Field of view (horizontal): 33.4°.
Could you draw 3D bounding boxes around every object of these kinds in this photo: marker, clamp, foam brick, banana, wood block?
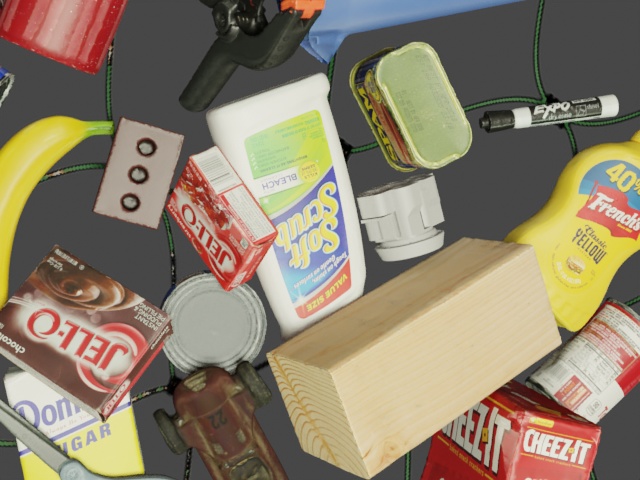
[{"bbox_3d":[0.193,-0.107,0.903,0.121,0.020,0.020,-9,96,-9],"label":"marker"},{"bbox_3d":[-0.062,-0.152,0.792,0.039,0.172,0.120,-19,110,-36],"label":"clamp"},{"bbox_3d":[-0.141,-0.051,0.829,0.053,0.051,0.078,16,92,-11],"label":"foam brick"},{"bbox_3d":[-0.234,-0.020,0.819,0.069,0.037,0.198,29,91,-2],"label":"banana"},{"bbox_3d":[0.076,0.083,0.822,0.205,0.090,0.091,-29,109,-28],"label":"wood block"}]

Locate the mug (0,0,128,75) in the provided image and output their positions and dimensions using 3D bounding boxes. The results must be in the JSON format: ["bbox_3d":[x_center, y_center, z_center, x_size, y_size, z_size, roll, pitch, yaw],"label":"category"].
[{"bbox_3d":[-0.199,-0.179,0.797,0.117,0.093,0.081,24,95,19],"label":"mug"}]

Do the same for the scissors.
[{"bbox_3d":[-0.167,0.173,0.813,0.096,0.016,0.202,-31,99,-12],"label":"scissors"}]

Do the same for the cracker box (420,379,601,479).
[{"bbox_3d":[0.128,0.222,0.843,0.072,0.164,0.214,14,92,-14],"label":"cracker box"}]

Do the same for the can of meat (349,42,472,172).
[{"bbox_3d":[0.073,-0.105,0.848,0.057,0.084,0.102,-28,99,-7],"label":"can of meat"}]

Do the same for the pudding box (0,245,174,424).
[{"bbox_3d":[-0.181,0.070,0.806,0.113,0.039,0.090,29,64,13],"label":"pudding box"}]

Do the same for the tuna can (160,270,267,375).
[{"bbox_3d":[-0.087,0.067,0.857,0.086,0.034,0.086,-1,94,-11],"label":"tuna can"}]

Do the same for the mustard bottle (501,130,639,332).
[{"bbox_3d":[0.237,-0.023,0.898,0.096,0.058,0.191,41,86,-12],"label":"mustard bottle"}]

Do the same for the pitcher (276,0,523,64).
[{"bbox_3d":[0.084,-0.242,0.819,0.242,0.149,0.145,-11,57,-13],"label":"pitcher"}]

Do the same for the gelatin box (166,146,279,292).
[{"bbox_3d":[-0.076,-0.015,0.817,0.030,0.073,0.089,-26,74,-34],"label":"gelatin box"}]

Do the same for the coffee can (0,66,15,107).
[{"bbox_3d":[-0.308,-0.118,0.767,0.140,0.103,0.103,35,87,-11],"label":"coffee can"}]

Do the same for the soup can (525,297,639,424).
[{"bbox_3d":[0.232,0.107,0.902,0.102,0.068,0.068,-43,100,-5],"label":"soup can"}]

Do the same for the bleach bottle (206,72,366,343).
[{"bbox_3d":[-0.006,0.001,0.854,0.102,0.068,0.251,-21,101,-12],"label":"bleach bottle"}]

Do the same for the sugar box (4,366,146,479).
[{"bbox_3d":[-0.185,0.179,0.842,0.093,0.048,0.176,-12,97,-10],"label":"sugar box"}]
